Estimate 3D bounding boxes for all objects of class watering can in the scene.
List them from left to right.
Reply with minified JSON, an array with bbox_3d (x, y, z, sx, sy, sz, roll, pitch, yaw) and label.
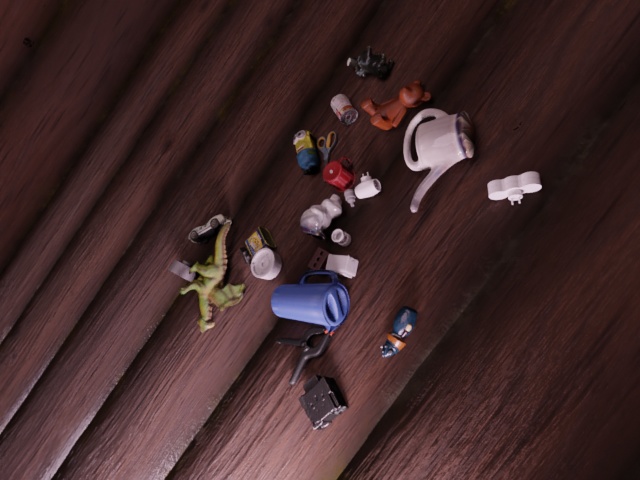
[{"bbox_3d":[0.357,-0.256,1.547,0.223,0.103,0.354,-13,62,32],"label":"watering can"}]

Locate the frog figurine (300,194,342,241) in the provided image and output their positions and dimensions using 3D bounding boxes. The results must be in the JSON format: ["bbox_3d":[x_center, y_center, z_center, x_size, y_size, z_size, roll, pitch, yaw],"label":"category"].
[{"bbox_3d":[0.005,-0.087,1.720,0.123,0.136,0.160,16,81,24],"label":"frog figurine"}]

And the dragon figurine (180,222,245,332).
[{"bbox_3d":[-0.373,0.154,1.941,0.245,0.121,0.410,29,91,24],"label":"dragon figurine"}]
